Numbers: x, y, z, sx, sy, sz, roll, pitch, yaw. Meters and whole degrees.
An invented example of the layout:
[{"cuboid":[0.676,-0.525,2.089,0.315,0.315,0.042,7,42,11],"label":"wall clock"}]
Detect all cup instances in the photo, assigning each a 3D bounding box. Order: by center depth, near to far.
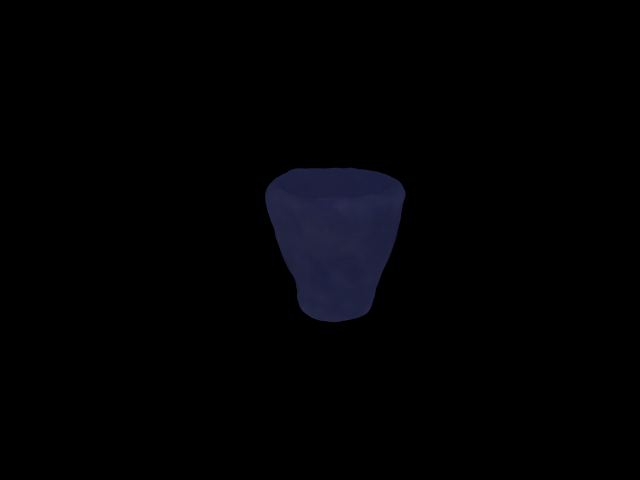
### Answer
[{"cuboid":[0.004,0.001,0.400,0.092,0.095,0.117,-10,22,-26],"label":"cup"}]
